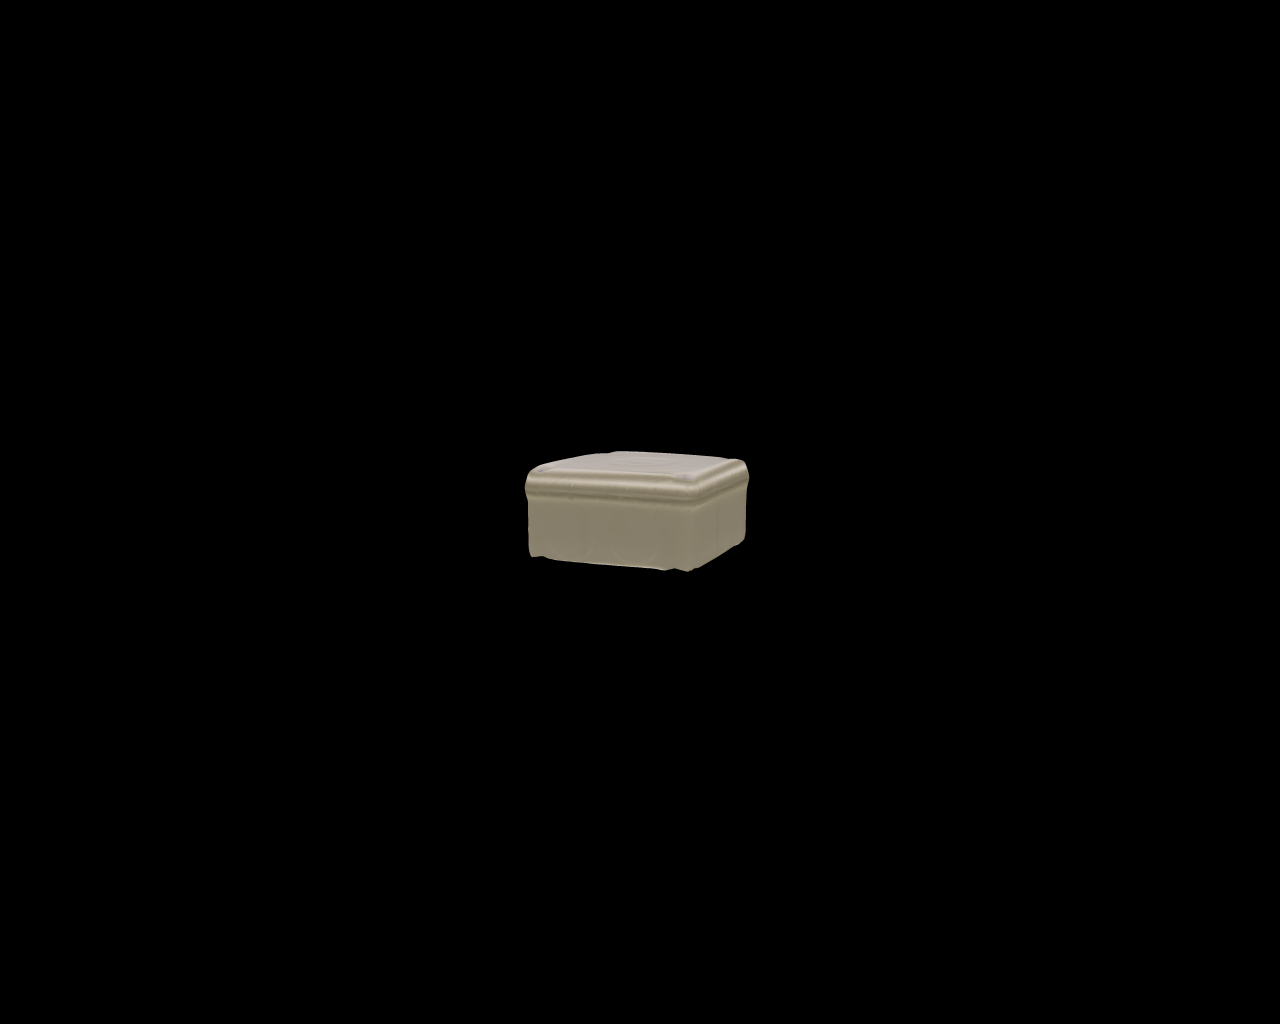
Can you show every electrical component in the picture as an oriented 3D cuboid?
[{"bbox_3d":[0.001,-0.003,0.650,0.109,0.056,0.109,4,10,23],"label":"electrical component"}]
